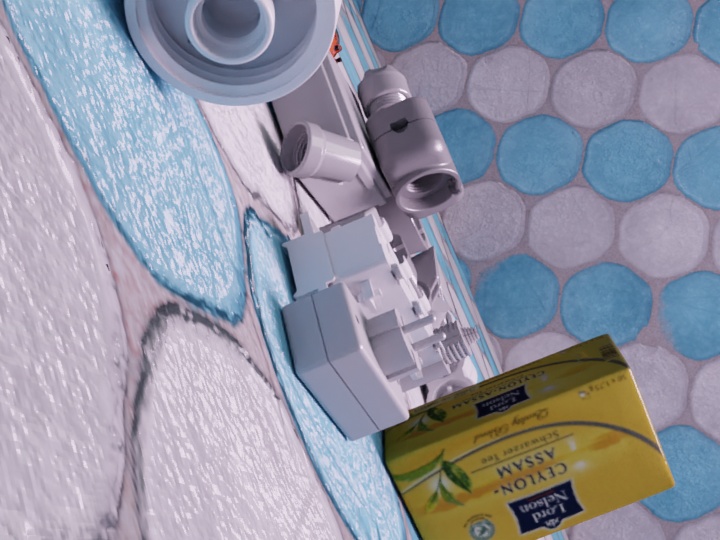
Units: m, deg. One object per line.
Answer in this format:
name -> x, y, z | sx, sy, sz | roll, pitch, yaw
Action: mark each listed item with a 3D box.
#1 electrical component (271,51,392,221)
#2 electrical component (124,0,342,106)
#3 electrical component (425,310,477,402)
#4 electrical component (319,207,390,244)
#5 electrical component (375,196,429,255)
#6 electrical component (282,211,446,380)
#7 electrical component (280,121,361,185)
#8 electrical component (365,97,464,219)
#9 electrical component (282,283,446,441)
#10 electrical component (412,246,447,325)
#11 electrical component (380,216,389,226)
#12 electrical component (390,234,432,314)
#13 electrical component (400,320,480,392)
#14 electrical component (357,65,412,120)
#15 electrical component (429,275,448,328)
electrical component -> -0.026, -0.109, 0.863 | 0.108, 0.056, 0.108 | 50, 19, -67
electrical component -> -0.060, -0.130, 0.513 | 0.060, 0.108, 0.108 | -92, 160, -52
electrical component -> 0.090, 0.108, 1.059 | 0.073, 0.052, 0.138 | 59, 11, -48
electrical component -> 0.000, 0.000, 0.768 | 0.065, 0.047, 0.076 | -47, 116, -81
electrical component -> 0.014, -0.057, 0.979 | 0.108, 0.060, 0.108 | -22, 90, -82
electrical component -> 0.006, 0.023, 0.682 | 0.121, 0.063, 0.078 | 59, 11, -49
electrical component -> -0.028, -0.082, 0.768 | 0.046, 0.040, 0.040 | 12, 45, -34
electrical component -> 0.047, -0.086, 0.870 | 0.095, 0.054, 0.059 | 55, 14, -58
electrical component -> 0.010, 0.045, 0.596 | 0.083, 0.076, 0.047 | 59, 11, -49
electrical component -> 0.059, 0.035, 1.011 | 0.099, 0.064, 0.099 | -22, 90, -82
electrical component -> 0.007, -0.018, 0.899 | 0.040, 0.040, 0.046 | 60, 17, -46
electrical component -> 0.022, 0.014, 0.840 | 0.057, 0.058, 0.078 | 61, 6, -30
electrical component -> 0.052, 0.062, 0.817 | 0.043, 0.081, 0.043 | -22, 90, -82
electrical component -> 0.024, -0.137, 0.902 | 0.043, 0.043, 0.062 | 56, 15, -56
electrical component -> 0.048, 0.041, 0.890 | 0.043, 0.079, 0.077 | 22, 22, -12
